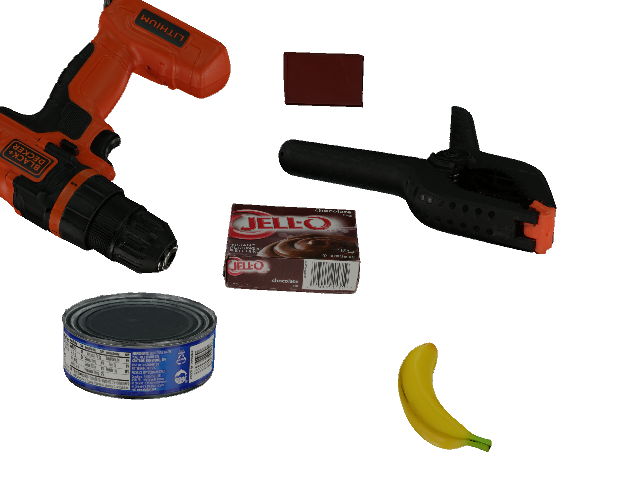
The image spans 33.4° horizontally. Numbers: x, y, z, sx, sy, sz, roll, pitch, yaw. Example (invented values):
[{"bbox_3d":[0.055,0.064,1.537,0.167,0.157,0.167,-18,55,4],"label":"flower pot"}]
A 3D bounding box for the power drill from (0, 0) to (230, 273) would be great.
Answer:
[{"bbox_3d":[-0.144,-0.081,0.765,0.184,0.187,0.057,30,-30,9],"label":"power drill"}]

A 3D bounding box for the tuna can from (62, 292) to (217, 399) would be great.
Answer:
[{"bbox_3d":[-0.102,0.058,0.601,0.086,0.034,0.086,3,15,-1],"label":"tuna can"}]

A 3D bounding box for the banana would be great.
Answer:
[{"bbox_3d":[0.116,0.167,1.137,0.069,0.037,0.198,11,24,-18],"label":"banana"}]

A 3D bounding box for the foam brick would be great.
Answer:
[{"bbox_3d":[0.002,-0.160,1.063,0.078,0.051,0.053,1,12,-4],"label":"foam brick"}]

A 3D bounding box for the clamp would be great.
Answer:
[{"bbox_3d":[0.076,-0.042,0.724,0.164,0.036,0.210,-12,28,-20],"label":"clamp"}]

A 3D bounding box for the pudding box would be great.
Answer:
[{"bbox_3d":[-0.024,0.006,0.915,0.113,0.039,0.090,5,30,-4],"label":"pudding box"}]
